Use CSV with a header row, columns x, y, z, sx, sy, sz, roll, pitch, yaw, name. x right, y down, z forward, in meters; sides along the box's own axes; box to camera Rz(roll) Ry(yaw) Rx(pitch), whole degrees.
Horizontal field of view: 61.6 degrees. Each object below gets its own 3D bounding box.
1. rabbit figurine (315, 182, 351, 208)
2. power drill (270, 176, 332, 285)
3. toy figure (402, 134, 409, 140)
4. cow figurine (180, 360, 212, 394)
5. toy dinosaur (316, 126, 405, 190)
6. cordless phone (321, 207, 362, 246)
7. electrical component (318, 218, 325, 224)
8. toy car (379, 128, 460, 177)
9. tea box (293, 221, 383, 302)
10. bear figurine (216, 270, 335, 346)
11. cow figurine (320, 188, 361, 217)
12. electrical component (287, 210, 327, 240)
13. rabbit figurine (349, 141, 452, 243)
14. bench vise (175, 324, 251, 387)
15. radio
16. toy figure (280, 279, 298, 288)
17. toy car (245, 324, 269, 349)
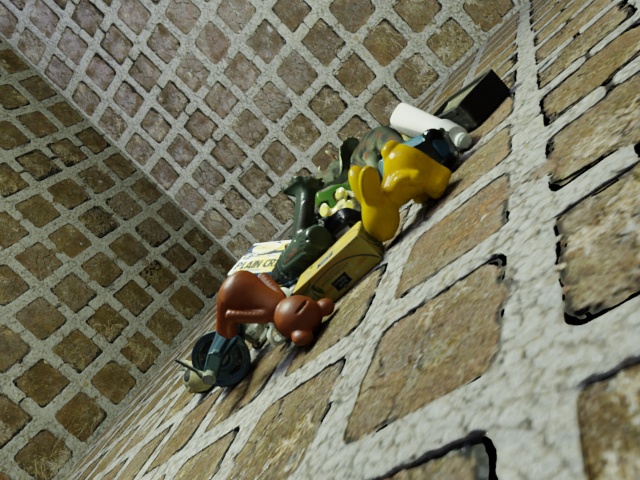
x,y,z,sx,sy,sz,roll,pitch,yaw,name
0.060,-0.112,1.672,0.159,0.121,0.170,-44,-9,-15,rabbit figurine
-0.052,-0.022,1.151,0.232,0.086,0.207,-32,46,58,power drill
0.227,-0.234,1.463,0.082,0.089,0.180,-54,11,-12,toy figure
-0.293,0.323,1.336,0.127,0.085,0.195,-39,8,1,cow figurine
0.138,-0.212,1.343,0.131,0.192,0.405,-4,-15,-31,toy dinosaur
0.069,-0.015,1.220,0.146,0.089,0.184,-42,-11,29,cordless phone
-0.003,-0.004,1.298,0.119,0.075,0.047,-33,-43,-43,electrical component
0.209,-0.161,1.099,0.162,0.109,0.103,-32,-5,28,toy car
0.035,0.052,1.003,0.169,0.068,0.098,-42,7,16,tea box
-0.081,0.130,0.948,0.120,0.196,0.131,-56,-18,-38,bear figurine
0.083,-0.086,1.237,0.098,0.068,0.167,-1,-31,-43,cow figurine
-0.004,-0.009,1.415,0.134,0.115,0.058,-42,9,42,electrical component
0.131,-0.083,0.969,0.173,0.162,0.122,-60,19,-3,rabbit figurine
-0.189,0.204,1.063,0.241,0.129,0.223,-78,8,-80,bench vise
0.338,-0.306,1.286,0.131,0.073,0.229,-46,6,-11,radio
-0.079,0.136,1.229,0.154,0.064,0.058,-34,48,42,toy figure
-0.156,0.196,1.273,0.056,0.073,0.202,-45,7,5,toy car
